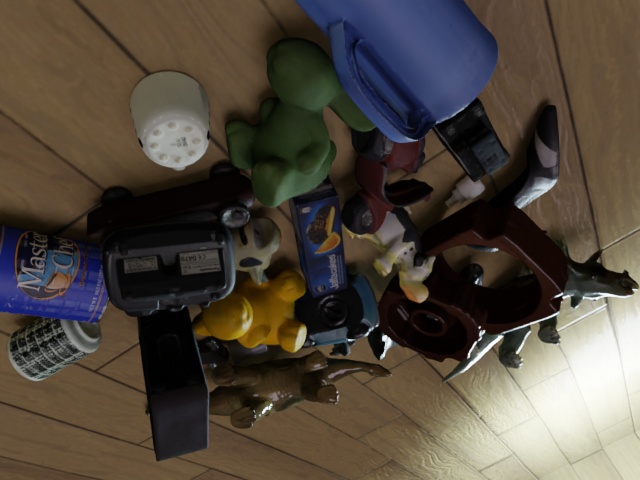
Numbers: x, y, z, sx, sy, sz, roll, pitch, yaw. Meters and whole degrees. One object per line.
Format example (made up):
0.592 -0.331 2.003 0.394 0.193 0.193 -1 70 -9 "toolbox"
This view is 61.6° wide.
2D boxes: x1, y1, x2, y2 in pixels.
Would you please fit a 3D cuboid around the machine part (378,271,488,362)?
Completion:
0.178 0.122 0.867 0.180 0.056 0.179 18 139 17 "machine part"

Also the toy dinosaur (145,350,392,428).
-0.109 0.262 0.935 0.472 0.105 0.198 -9 166 6 "toy dinosaur"

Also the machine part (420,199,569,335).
0.262 0.045 0.845 0.201 0.087 0.201 42 138 -10 "machine part"

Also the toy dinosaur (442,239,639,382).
0.385 0.135 1.043 0.131 0.192 0.405 46 133 -3 "toy dinosaur"

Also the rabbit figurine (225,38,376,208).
-0.015 -0.137 0.596 0.159 0.121 0.170 -11 140 -22 "rabbit figurine"

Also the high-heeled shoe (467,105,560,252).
0.289 -0.089 0.837 0.145 0.086 0.248 3 121 17 "high-heeled shoe"

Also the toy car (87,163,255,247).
-0.178 -0.036 0.654 0.202 0.089 0.053 -16 142 -7 "toy car"

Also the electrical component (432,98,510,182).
0.177 -0.138 0.668 0.058 0.134 0.114 -39 137 14 "electrical component"

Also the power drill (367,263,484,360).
0.192 0.141 1.013 0.207 0.086 0.231 -16 138 -17 "power drill"

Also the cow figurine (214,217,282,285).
-0.146 0.019 0.726 0.195 0.085 0.127 -17 147 2 "cow figurine"

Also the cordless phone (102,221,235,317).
-0.179 0.056 0.652 0.147 0.089 0.184 -6 155 -18 "cordless phone"

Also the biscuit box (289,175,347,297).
-0.002 -0.002 0.786 0.063 0.059 0.202 -16 138 -7 "biscuit box"

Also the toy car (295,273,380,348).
0.022 0.125 0.901 0.162 0.109 0.103 -21 163 9 "toy car"

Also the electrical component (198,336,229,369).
-0.189 0.194 0.922 0.063 0.021 0.093 -8 139 14 "electrical component"

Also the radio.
-0.211 0.168 0.748 0.073 0.230 0.131 -8 132 -21 "radio"

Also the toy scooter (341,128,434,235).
0.102 -0.094 0.712 0.135 0.075 0.183 -6 119 -28 "toy scooter"

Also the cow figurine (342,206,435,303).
0.116 0.007 0.784 0.098 0.167 0.068 -41 -179 -8 "cow figurine"

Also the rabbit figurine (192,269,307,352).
-0.115 0.100 0.787 0.163 0.121 0.173 6 -178 22 "rabbit figurine"

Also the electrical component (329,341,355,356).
0.051 0.177 0.976 0.078 0.045 0.102 -17 178 3 "electrical component"
